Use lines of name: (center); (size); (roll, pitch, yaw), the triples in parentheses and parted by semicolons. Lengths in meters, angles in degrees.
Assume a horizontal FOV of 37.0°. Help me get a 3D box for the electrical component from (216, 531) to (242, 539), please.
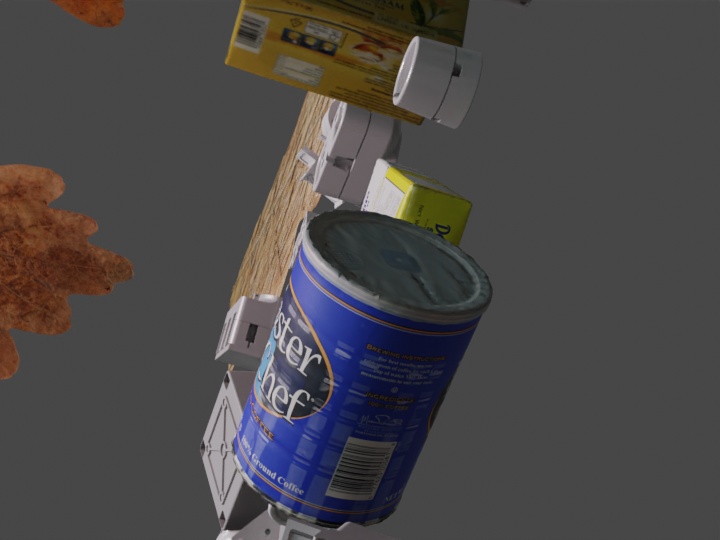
electrical component: (-0.105, 0.268, 0.944); (0.095, 0.054, 0.059); (120, 163, -54)

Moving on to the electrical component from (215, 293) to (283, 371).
electrical component: (-0.091, 0.069, 1.098); (0.150, 0.089, 0.061); (145, 141, -75)

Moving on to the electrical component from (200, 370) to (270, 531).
electrical component: (-0.100, 0.166, 0.992); (0.108, 0.056, 0.108); (-68, 31, 31)

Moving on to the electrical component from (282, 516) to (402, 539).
electrical component: (-0.012, 0.188, 0.519); (0.063, 0.079, 0.121); (16, -90, -78)

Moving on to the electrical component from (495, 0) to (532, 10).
electrical component: (0.089, -0.202, 0.654); (0.080, 0.051, 0.080); (-163, 90, -80)

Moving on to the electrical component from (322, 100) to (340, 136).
electrical component: (0.002, -0.199, 1.131); (0.074, 0.052, 0.138); (147, 139, -75)

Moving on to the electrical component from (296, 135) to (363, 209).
electrical component: (-0.019, -0.100, 1.040); (0.063, 0.081, 0.042); (-52, 7, -9)

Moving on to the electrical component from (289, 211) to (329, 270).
electrical component: (-0.030, -0.021, 1.004); (0.048, 0.055, 0.066); (-91, 20, -60)

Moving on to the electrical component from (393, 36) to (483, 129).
electrical component: (0.053, -0.131, 0.747); (0.055, 0.047, 0.055); (-163, 90, -80)

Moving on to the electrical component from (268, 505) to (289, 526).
electrical component: (-0.024, 0.125, 0.733); (0.059, 0.054, 0.095); (-87, 17, -55)

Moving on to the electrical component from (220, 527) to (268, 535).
electrical component: (-0.115, 0.258, 1.050); (0.079, 0.043, 0.077); (121, 163, -57)

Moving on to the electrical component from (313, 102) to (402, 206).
electrical component: (0.001, -0.107, 0.967); (0.053, 0.059, 0.095); (-84, 14, -47)
